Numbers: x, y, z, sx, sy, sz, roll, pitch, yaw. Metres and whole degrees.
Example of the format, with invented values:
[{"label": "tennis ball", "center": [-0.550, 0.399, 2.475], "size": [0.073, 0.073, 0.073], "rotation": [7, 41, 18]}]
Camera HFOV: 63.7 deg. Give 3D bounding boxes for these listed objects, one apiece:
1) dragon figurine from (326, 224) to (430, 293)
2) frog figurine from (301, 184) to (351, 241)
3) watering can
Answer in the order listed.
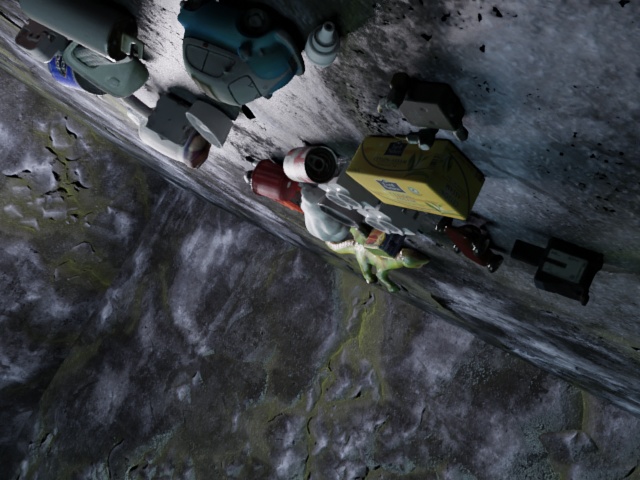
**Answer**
[{"label": "dragon figurine", "center": [0.135, 0.015, 1.494], "size": [0.413, 0.124, 0.237], "rotation": [22, 153, 35]}, {"label": "frog figurine", "center": [0.004, -0.063, 1.245], "size": [0.139, 0.122, 0.158], "rotation": [46, -166, 29]}, {"label": "watering can", "center": [-0.387, -0.278, 1.285], "size": [0.224, 0.104, 0.345], "rotation": [28, 173, 0]}]
